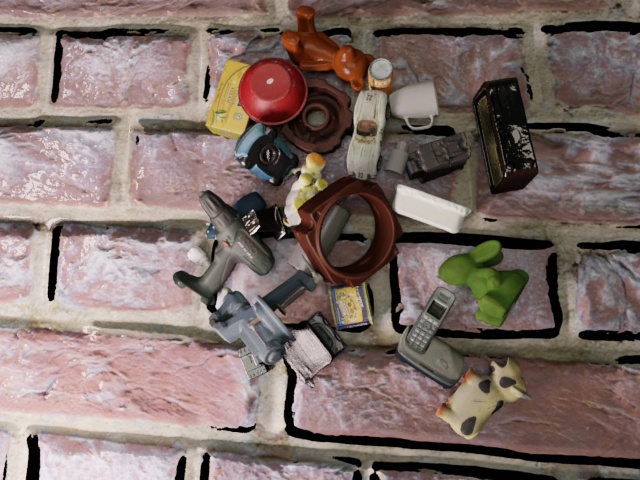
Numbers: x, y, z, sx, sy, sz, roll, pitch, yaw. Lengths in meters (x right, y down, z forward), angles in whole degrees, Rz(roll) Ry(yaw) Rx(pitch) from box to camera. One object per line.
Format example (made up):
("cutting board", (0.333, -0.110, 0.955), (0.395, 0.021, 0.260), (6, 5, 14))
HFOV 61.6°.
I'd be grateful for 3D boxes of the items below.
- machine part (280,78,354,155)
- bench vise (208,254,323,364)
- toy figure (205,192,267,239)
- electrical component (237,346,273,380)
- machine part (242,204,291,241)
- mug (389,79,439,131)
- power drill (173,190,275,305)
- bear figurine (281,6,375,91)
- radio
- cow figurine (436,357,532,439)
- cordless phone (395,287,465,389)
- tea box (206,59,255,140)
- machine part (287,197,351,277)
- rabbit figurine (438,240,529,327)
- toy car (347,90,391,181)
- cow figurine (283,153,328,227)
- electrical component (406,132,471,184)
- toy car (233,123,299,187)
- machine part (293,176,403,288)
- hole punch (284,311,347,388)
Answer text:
("machine part", (-0.008, -0.282, 1.249), (0.179, 0.056, 0.179), (-1, 84, 6))
("bench vise", (-0.103, 0.138, 1.123), (0.240, 0.128, 0.224), (-39, 38, -10))
("toy figure", (-0.195, -0.049, 1.238), (0.154, 0.064, 0.057), (-37, 118, 5))
("electrical component", (-0.143, 0.261, 1.161), (0.048, 0.119, 0.075), (-25, 83, 2))
("machine part", (-0.114, -0.040, 1.192), (0.039, 0.139, 0.084), (-14, 83, 32))
("mug", (0.214, -0.301, 1.220), (0.107, 0.081, 0.109), (-6, 87, 18))
("power drill", (-0.231, 0.028, 1.190), (0.232, 0.086, 0.207), (41, 93, -22))
("bear figurine", (0.025, -0.430, 1.229), (0.196, 0.131, 0.120), (23, 72, 15))
("radio", (0.396, -0.224, 1.159), (0.073, 0.131, 0.229), (-11, 82, 3))
("cow figurine", (0.347, 0.325, 1.117), (0.127, 0.085, 0.195), (40, 86, 16))
("cordless phone", (0.260, 0.205, 1.145), (0.147, 0.088, 0.184), (31, 83, 10))
("tea box", (-0.193, -0.326, 1.268), (0.098, 0.068, 0.169), (14, 83, 7))
("machine part", (-0.002, -0.004, 1.201), (0.079, 0.079, 0.243), (28, 87, 9))
("rabbit figurine", (0.341, 0.076, 1.138), (0.170, 0.121, 0.159), (30, 83, 24))
("toy car", (0.108, -0.235, 1.210), (0.074, 0.056, 0.201), (11, 96, 23))
("cow figurine", (-0.035, -0.111, 1.210), (0.068, 0.098, 0.167), (26, 63, -21))
("electrical component", (0.255, -0.174, 1.176), (0.134, 0.115, 0.058), (-19, 77, 3))
("toy car", (-0.129, -0.200, 1.223), (0.109, 0.161, 0.103), (-51, 41, 3))
("machine part", (0.063, -0.017, 1.137), (0.201, 0.087, 0.200), (-35, 111, -13))
("hole punch", (-0.018, 0.231, 1.178), (0.116, 0.092, 0.142), (-43, 82, 28))
